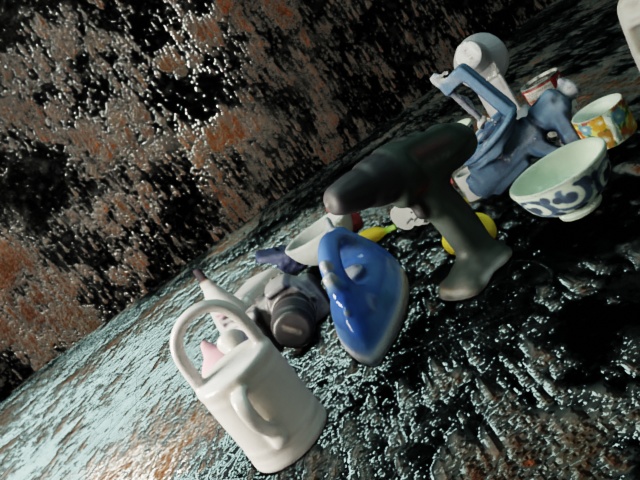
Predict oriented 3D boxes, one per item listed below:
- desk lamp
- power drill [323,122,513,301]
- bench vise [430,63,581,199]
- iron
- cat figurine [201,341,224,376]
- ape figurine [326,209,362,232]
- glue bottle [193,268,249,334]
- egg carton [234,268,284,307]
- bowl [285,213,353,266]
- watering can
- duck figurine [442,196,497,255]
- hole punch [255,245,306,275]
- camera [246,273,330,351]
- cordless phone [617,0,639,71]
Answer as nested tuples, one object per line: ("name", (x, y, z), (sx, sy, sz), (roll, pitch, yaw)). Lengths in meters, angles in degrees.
("desk lamp", (0.367, -0.343, 1.241), (0.117, 0.214, 0.203), (-30, 13, 27))
("power drill", (0.134, -0.034, 0.696), (0.230, 0.208, 0.075), (-43, 13, -29))
("bench vise", (0.285, -0.201, 0.899), (0.207, 0.220, 0.121), (-36, 12, 1))
("iron", (0.040, 0.055, 0.784), (0.118, 0.141, 0.258), (-33, 12, 13))
("cat figurine", (-0.116, 0.177, 0.808), (0.067, 0.118, 0.128), (-29, 13, 30))
("ape figurine", (0.048, -0.054, 1.320), (0.076, 0.092, 0.078), (-34, 12, 9))
("glue bottle", (-0.183, 0.123, 1.078), (0.078, 0.173, 0.037), (-31, 13, 24))
("egg carton", (-0.128, 0.121, 1.188), (0.107, 0.069, 0.150), (-27, 15, 38))
("bowl", (0.011, 0.004, 1.237), (0.167, 0.075, 0.167), (-34, 12, 8))
("watering can", (-0.090, 0.152, 0.641), (0.101, 0.194, 0.172), (-41, 13, -24))
("duck figurine", (0.196, -0.032, 0.818), (0.077, 0.086, 0.104), (-36, 12, -2))
("hole punch", (-0.091, 0.042, 1.344), (0.101, 0.091, 0.108), (-36, 12, 0))
("camera", (-0.060, 0.120, 0.916), (0.143, 0.101, 0.137), (-34, 12, 7))
("cordless phone", (0.416, -0.207, 0.628), (0.094, 0.185, 0.147), (-42, 13, -27))
